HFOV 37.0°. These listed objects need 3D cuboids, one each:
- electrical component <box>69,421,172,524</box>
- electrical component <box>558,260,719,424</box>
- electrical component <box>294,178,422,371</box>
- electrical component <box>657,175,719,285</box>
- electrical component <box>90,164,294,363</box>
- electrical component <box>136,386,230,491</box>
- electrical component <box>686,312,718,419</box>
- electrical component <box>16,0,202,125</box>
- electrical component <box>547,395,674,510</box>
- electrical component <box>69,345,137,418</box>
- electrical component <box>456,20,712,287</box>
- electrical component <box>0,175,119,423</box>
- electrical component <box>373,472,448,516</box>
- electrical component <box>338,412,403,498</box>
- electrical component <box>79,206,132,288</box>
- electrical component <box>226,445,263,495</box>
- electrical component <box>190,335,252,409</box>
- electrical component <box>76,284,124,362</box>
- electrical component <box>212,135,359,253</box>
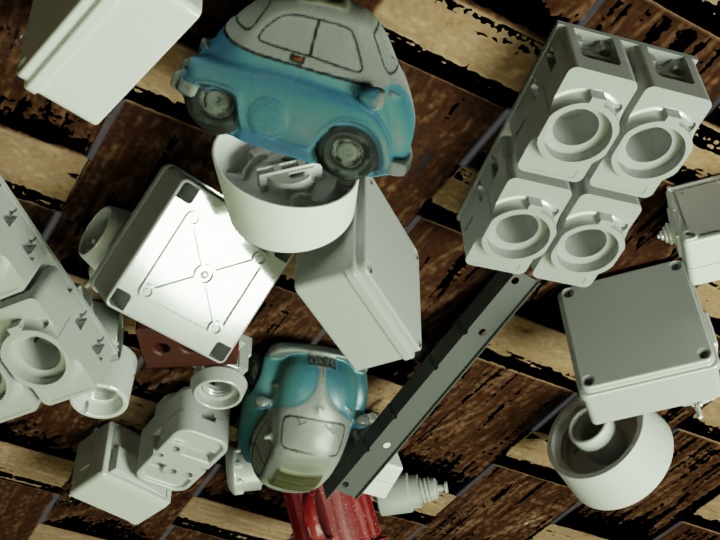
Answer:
[{"bbox_3d":[-0.218,0.195,1.029,0.061,0.061,0.096,-35,128,29],"label":"electrical component"},{"bbox_3d":[0.226,0.058,0.874,0.109,0.108,0.056,-15,138,13],"label":"electrical component"},{"bbox_3d":[0.000,0.000,0.802,0.056,0.108,0.108,-17,135,18],"label":"electrical component"},{"bbox_3d":[0.275,-0.031,0.816,0.096,0.061,0.061,-14,135,12],"label":"electrical component"},{"bbox_3d":[-0.123,-0.004,0.795,0.109,0.056,0.108,32,91,-31],"label":"electrical component"},{"bbox_3d":[-0.162,0.152,0.988,0.054,0.059,0.095,25,130,-26],"label":"electrical component"},{"bbox_3d":[0.288,0.093,0.936,0.047,0.075,0.083,-10,136,8],"label":"electrical component"},{"bbox_3d":[-0.143,-0.160,0.629,0.056,0.108,0.109,30,128,-33],"label":"electrical component"},{"bbox_3d":[0.222,0.156,0.980,0.108,0.108,0.060,-29,124,25],"label":"electrical component"},{"bbox_3d":[-0.224,0.096,0.936,0.055,0.047,0.055,-1,136,-1],"label":"electrical component"},{"bbox_3d":[0.154,-0.073,0.768,0.105,0.060,0.186,11,135,-14],"label":"electrical component"},{"bbox_3d":[-0.282,0.022,0.809,0.105,0.060,0.186,-19,117,17],"label":"electrical component"},{"bbox_3d":[0.050,0.225,1.088,0.078,0.040,0.040,-9,136,7],"label":"electrical component"},{"bbox_3d":[0.014,0.159,1.003,0.047,0.065,0.076,20,112,-22],"label":"electrical component"},{"bbox_3d":[-0.184,-0.003,0.837,0.077,0.043,0.079,33,127,-31],"label":"electrical component"},{"bbox_3d":[-0.099,0.192,1.046,0.062,0.048,0.048,-4,137,-9],"label":"electrical component"},{"bbox_3d":[-0.120,0.085,0.924,0.048,0.055,0.066,24,130,-25],"label":"electrical component"},{"bbox_3d":[-0.236,0.039,0.879,0.077,0.043,0.079,2,135,-5],"label":"electrical component"},{"bbox_3d":[-0.050,-0.062,0.743,0.099,0.099,0.064,-2,138,-1],"label":"electrical component"}]
